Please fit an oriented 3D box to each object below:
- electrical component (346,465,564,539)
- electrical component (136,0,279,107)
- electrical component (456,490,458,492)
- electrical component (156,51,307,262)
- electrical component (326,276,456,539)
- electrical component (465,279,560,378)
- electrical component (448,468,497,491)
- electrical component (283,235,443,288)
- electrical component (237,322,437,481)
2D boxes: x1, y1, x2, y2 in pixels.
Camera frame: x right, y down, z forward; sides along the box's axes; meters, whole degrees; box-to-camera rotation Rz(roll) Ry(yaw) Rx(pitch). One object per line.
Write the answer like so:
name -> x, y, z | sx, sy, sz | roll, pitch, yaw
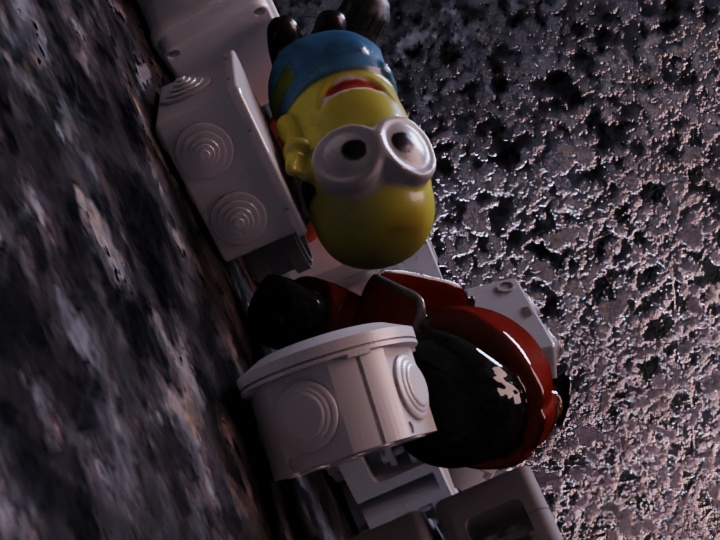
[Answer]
electrical component -> 0.064, 0.179, 0.564 | 0.186, 0.105, 0.060 | 64, 4, -50
electrical component -> -0.090, -0.153, 0.706 | 0.057, 0.078, 0.113 | 64, 1, 21
electrical component -> 0.040, 0.159, 0.826 | 0.089, 0.056, 0.050 | -111, 177, -47
electrical component -> -0.071, -0.062, 0.587 | 0.099, 0.048, 0.099 | -108, 174, -65
electrical component -> 0.009, 0.095, 0.698 | 0.186, 0.060, 0.105 | -108, 174, -67
electrical component -> 0.079, 0.054, 0.719 | 0.099, 0.100, 0.048 | -110, -172, -56
electrical component -> 0.075, 0.126, 0.761 | 0.055, 0.047, 0.055 | 31, 3, -2
electrical component -> 0.000, 0.000, 0.799 | 0.057, 0.113, 0.078 | -107, 173, -47
electrical component -> -0.009, 0.056, 0.465 | 0.080, 0.080, 0.051 | 55, 17, -78
